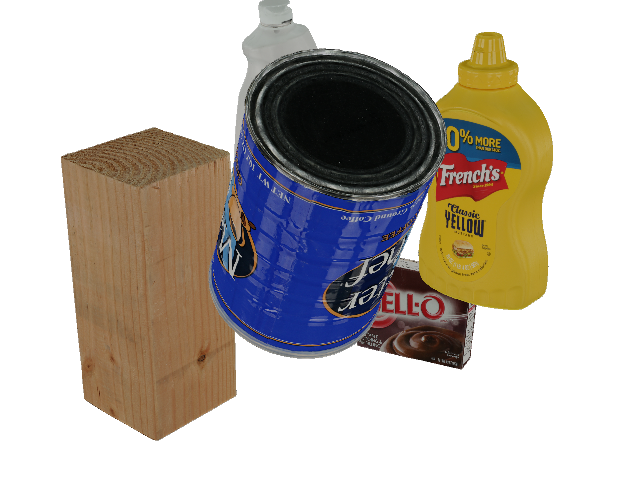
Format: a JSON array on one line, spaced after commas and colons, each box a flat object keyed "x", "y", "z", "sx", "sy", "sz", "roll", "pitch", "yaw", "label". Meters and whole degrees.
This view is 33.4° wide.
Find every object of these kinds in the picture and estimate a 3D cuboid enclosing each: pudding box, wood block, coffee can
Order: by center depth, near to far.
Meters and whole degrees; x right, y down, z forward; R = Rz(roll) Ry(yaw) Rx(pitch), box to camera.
[{"x": -0.001, "y": -0.016, "z": 0.575, "sx": 0.102, "sy": 0.103, "sz": 0.140, "roll": 0, "pitch": -38, "yaw": -15, "label": "coffee can"}, {"x": -0.126, "y": 0.032, "z": 0.806, "sx": 0.090, "sy": 0.206, "sz": 0.090, "roll": 21, "pitch": 31, "yaw": 36, "label": "wood block"}, {"x": 0.094, "y": 0.067, "z": 1.039, "sx": 0.114, "sy": 0.090, "sz": 0.039, "roll": 10, "pitch": 20, "yaw": 20, "label": "pudding box"}]

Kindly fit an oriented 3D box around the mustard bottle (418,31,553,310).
[{"x": 0.117, "y": -0.051, "z": 0.756, "sx": 0.096, "sy": 0.192, "sz": 0.058, "roll": 18, "pitch": 30, "yaw": 39, "label": "mustard bottle"}]

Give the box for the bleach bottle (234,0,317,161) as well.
[{"x": -0.044, "y": -0.108, "z": 1.041, "sx": 0.102, "sy": 0.251, "sz": 0.068, "roll": -16, "pitch": 31, "yaw": -23, "label": "bleach bottle"}]
